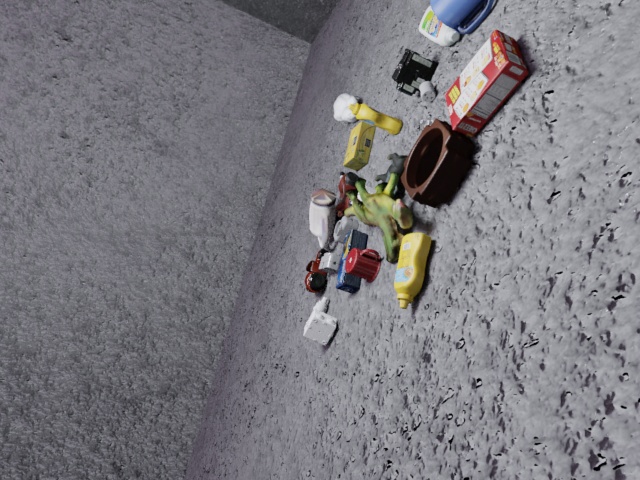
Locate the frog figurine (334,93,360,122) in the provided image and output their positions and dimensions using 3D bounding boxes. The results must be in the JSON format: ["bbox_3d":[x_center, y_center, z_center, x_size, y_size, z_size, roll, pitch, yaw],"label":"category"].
[{"bbox_3d":[0.117,-0.583,2.311,0.135,0.121,0.163,-36,21,29],"label":"frog figurine"}]

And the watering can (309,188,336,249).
[{"bbox_3d":[0.006,-0.105,2.089,0.354,0.104,0.220,-103,14,-66],"label":"watering can"}]

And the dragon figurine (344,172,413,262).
[{"bbox_3d":[0.168,-0.049,1.502,0.404,0.122,0.246,125,133,-68],"label":"dragon figurine"}]
